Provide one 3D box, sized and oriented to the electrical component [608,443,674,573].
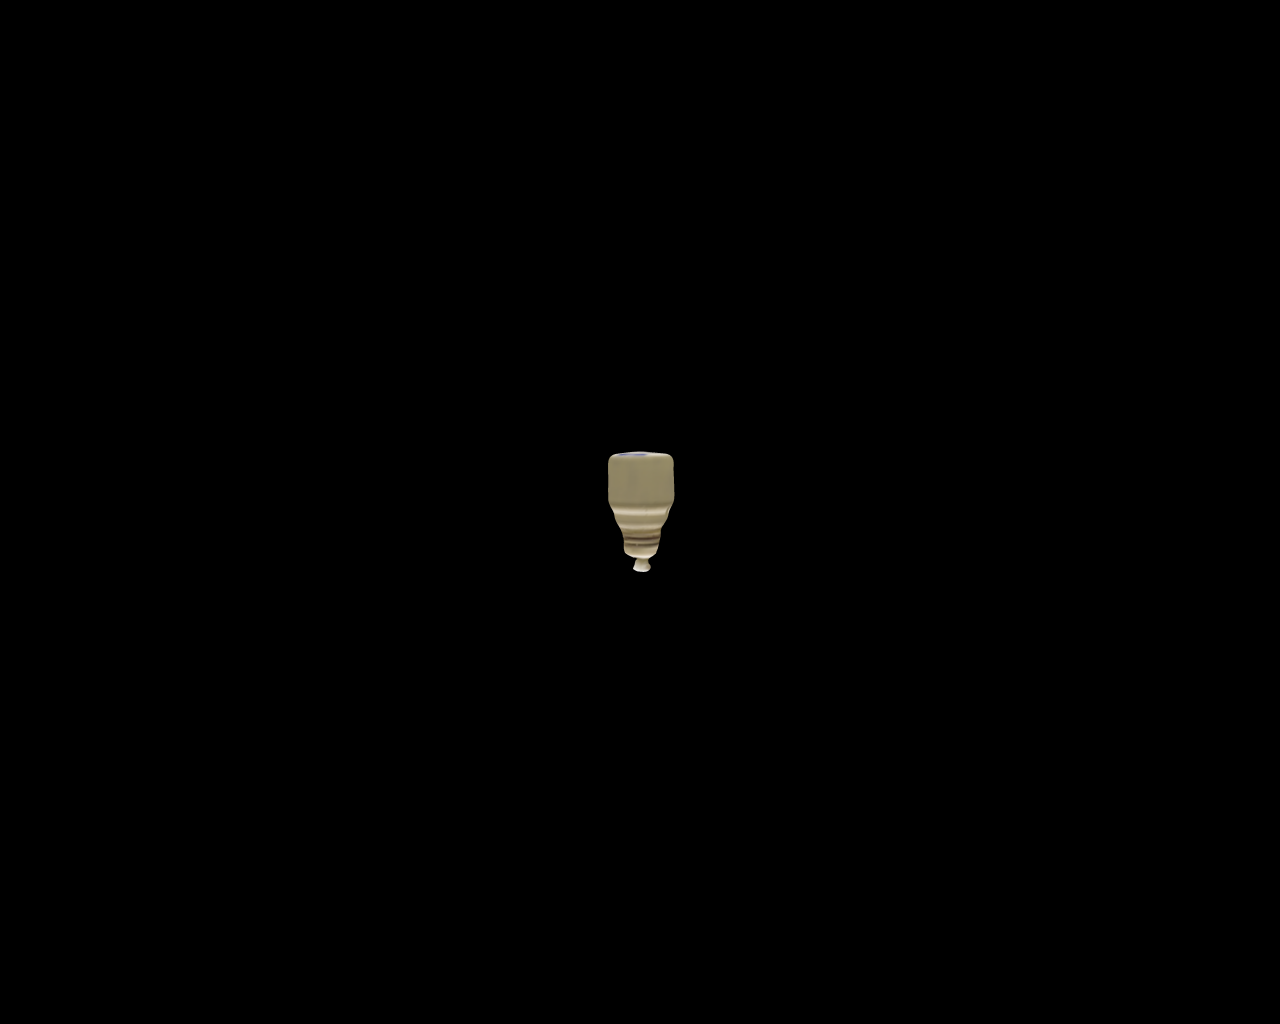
[{"bbox_3d":[0.001,-0.003,0.650,0.040,0.078,0.040,0,4,0],"label":"electrical component"}]
